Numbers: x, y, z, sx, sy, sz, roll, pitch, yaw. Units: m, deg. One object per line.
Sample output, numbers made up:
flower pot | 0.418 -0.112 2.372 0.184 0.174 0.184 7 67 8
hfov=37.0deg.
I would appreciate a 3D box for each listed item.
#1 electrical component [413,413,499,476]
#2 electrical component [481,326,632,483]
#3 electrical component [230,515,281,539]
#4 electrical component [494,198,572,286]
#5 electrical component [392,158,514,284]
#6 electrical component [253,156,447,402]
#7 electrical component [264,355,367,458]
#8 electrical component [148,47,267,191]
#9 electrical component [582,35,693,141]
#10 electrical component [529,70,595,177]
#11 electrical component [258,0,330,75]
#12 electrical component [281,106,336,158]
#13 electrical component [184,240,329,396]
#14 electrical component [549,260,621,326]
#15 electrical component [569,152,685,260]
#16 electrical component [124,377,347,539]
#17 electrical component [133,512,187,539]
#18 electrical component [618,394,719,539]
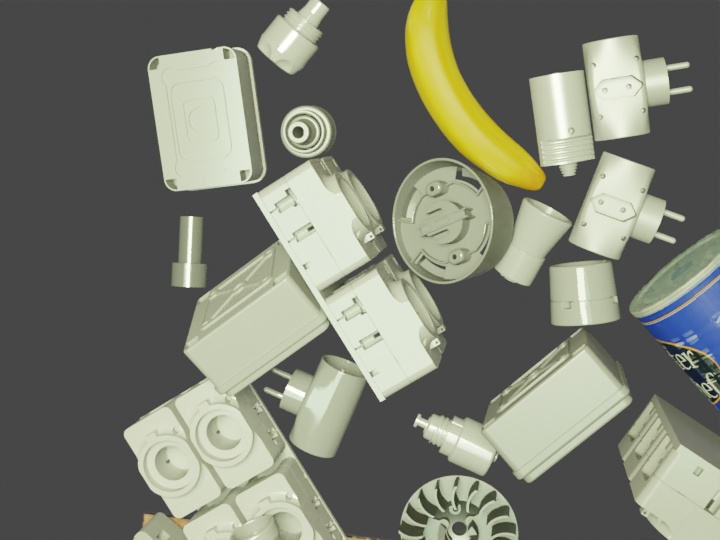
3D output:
electrical component | 0.083 0.142 0.907 0.078 0.040 0.040 24 101 5
electrical component | 0.156 0.104 0.856 0.109 0.109 0.056 -41 87 12
electrical component | -0.080 0.231 0.882 0.040 0.040 0.046 -22 100 11
electrical component | 0.138 -0.020 0.877 0.044 0.044 0.065 29 106 4
electrical component | 0.073 -0.038 0.862 0.099 0.064 0.099 0 90 30
electrical component | 0.000 0.000 0.867 0.060 0.105 0.186 -31 92 12
electrical component | -0.043 0.109 0.920 0.079 0.044 0.077 24 101 5
electrical component | -0.125 -0.125 0.894 0.078 0.057 0.113 -6 97 10
electrical component | 0.220 -0.145 0.845 0.079 0.043 0.077 -8 97 10
electrical component | 0.162 -0.115 0.858 0.043 0.043 0.081 -8 97 10
electrical component | -0.051 -0.194 0.881 0.043 0.043 0.062 41 100 2
electrical component | -0.044 -0.113 0.881 0.043 0.062 0.043 1 98 9
electrical component | -0.082 0.034 0.880 0.109 0.108 0.056 -36 109 12
electrical component | 0.180 0.018 0.868 0.055 0.055 0.047 -6 93 10
electrical component | 0.218 -0.045 0.859 0.079 0.043 0.077 21 100 6
electrical component | -0.109 0.189 0.933 0.105 0.060 0.186 -31 92 12
electrical component | -0.166 0.266 0.955 0.089 0.056 0.050 41 102 2
electrical component | 0.255 0.162 0.827 0.089 0.150 0.061 34 101 3
